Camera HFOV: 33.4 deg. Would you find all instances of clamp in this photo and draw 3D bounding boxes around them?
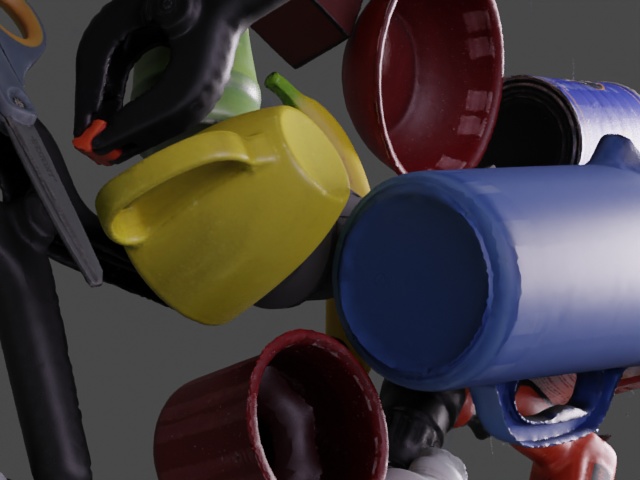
[{"bbox_3d":[-0.128,-0.005,0.493,0.210,0.036,0.164,57,30,-5],"label":"clamp"},{"bbox_3d":[-0.057,-0.109,0.520,0.171,0.120,0.039,-67,154,-4],"label":"clamp"}]

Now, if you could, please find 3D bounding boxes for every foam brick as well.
[{"bbox_3d":[-0.007,-0.162,0.697,0.051,0.053,0.078,41,45,-28],"label":"foam brick"}]

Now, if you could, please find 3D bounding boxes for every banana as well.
[{"bbox_3d":[0.008,-0.004,0.648,0.069,0.037,0.198,-4,75,-44],"label":"banana"}]

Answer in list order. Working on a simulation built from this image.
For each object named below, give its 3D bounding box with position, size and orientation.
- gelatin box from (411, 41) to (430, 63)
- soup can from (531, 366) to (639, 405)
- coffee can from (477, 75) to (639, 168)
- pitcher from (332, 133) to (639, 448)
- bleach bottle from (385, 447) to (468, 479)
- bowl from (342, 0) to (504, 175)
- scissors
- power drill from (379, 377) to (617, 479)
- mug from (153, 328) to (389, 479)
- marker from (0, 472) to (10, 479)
[{"bbox_3d":[0.078,-0.161,0.810,0.073,0.030,0.089,41,46,-27],"label":"gelatin box"},{"bbox_3d":[0.191,0.080,0.759,0.068,0.102,0.068,24,55,-39],"label":"soup can"},{"bbox_3d":[0.190,-0.075,0.836,0.140,0.103,0.103,-6,77,-49],"label":"coffee can"},{"bbox_3d":[0.119,0.029,0.603,0.242,0.145,0.149,-2,54,-50],"label":"pitcher"},{"bbox_3d":[0.019,0.209,0.508,0.102,0.068,0.250,49,48,-18],"label":"bleach bottle"},{"bbox_3d":[0.063,-0.113,0.722,0.161,0.055,0.162,-14,108,-50],"label":"bowl"},{"bbox_3d":[-0.132,-0.064,0.486,0.202,0.016,0.096,53,21,10],"label":"scissors"},{"bbox_3d":[0.112,0.127,0.682,0.187,0.057,0.184,50,42,-19],"label":"power drill"},{"bbox_3d":[-0.023,0.091,0.528,0.093,0.082,0.117,50,42,-19],"label":"mug"},{"bbox_3d":[-0.156,0.087,0.429,0.121,0.020,0.020,40,46,-28],"label":"marker"}]
